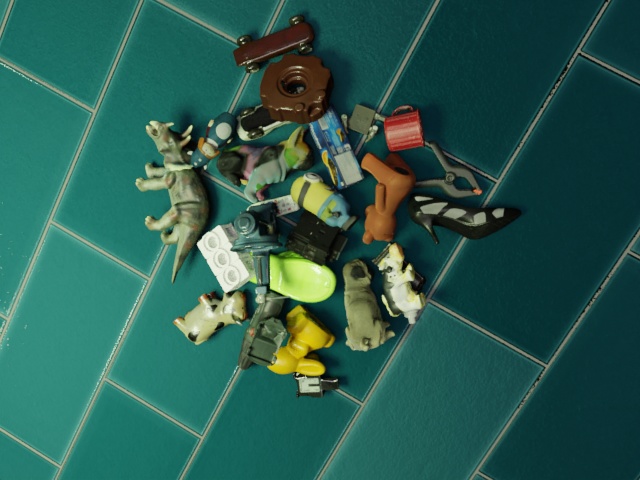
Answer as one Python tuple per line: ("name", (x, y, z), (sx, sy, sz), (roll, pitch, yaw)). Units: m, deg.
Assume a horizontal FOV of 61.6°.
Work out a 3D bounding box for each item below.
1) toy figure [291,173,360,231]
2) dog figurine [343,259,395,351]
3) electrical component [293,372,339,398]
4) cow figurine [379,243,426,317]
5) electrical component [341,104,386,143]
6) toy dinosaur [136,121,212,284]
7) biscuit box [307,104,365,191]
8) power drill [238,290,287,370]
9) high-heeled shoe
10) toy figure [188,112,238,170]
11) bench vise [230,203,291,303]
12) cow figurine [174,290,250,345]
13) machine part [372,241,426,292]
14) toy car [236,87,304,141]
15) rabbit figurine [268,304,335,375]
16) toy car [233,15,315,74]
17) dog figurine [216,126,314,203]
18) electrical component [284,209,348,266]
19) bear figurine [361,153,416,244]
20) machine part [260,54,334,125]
("toy figure", (0.009, -0.089, 1.296), (0.180, 0.082, 0.089), (43, 78, 11))
("dog figurine", (0.096, 0.153, 1.297), (0.121, 0.172, 0.190), (-17, 102, 1))
("electrical component", (-0.008, 0.369, 1.404), (0.119, 0.048, 0.074), (-10, 96, 11))
("cow figurine", (0.182, 0.096, 1.286), (0.098, 0.068, 0.167), (-22, 90, 20))
("electrical component", (0.102, -0.282, 1.292), (0.102, 0.045, 0.078), (28, 104, 5))
("toy dinosaur", (-0.345, -0.102, 1.367), (0.192, 0.131, 0.404), (-12, 102, 12))
("biscuit box", (0.034, -0.223, 1.294), (0.059, 0.063, 0.202), (-25, 92, -22))
("power drill", (-0.143, 0.245, 1.334), (0.086, 0.207, 0.232), (23, 90, -6))
("high-heeled shoe", (0.339, -0.075, 1.284), (0.249, 0.086, 0.145), (-16, 64, -5))
("toy figure", (-0.258, -0.238, 1.291), (0.064, 0.058, 0.154), (32, 74, 1))
("bench vise", (-0.141, 0.029, 1.272), (0.129, 0.223, 0.240), (-6, 83, 1))
("cow figurine", (-0.272, 0.200, 1.409), (0.195, 0.085, 0.127), (-40, 84, 10))
("machine part", (0.203, 0.073, 1.329), (0.139, 0.039, 0.084), (44, 95, 2))
("toy car", (-0.115, -0.309, 1.322), (0.202, 0.056, 0.073), (-22, 87, 11))
("rabbit figurine", (-0.056, 0.274, 1.367), (0.173, 0.122, 0.162), (-46, 110, -3))
("toy car", (-0.110, -0.469, 1.298), (0.202, 0.053, 0.089), (-19, 90, 8))
("dog figurine", (-0.123, -0.206, 1.315), (0.191, 0.108, 0.219), (43, 99, 5))
("electrical component", (-0.003, -0.004, 1.313), (0.134, 0.115, 0.058), (25, 140, 5))
("bear figurine", (0.149, -0.094, 1.283), (0.132, 0.120, 0.195), (50, 134, 35))
("machine part", (-0.055, -0.353, 1.248), (0.179, 0.056, 0.179), (-3, 68, 8))
